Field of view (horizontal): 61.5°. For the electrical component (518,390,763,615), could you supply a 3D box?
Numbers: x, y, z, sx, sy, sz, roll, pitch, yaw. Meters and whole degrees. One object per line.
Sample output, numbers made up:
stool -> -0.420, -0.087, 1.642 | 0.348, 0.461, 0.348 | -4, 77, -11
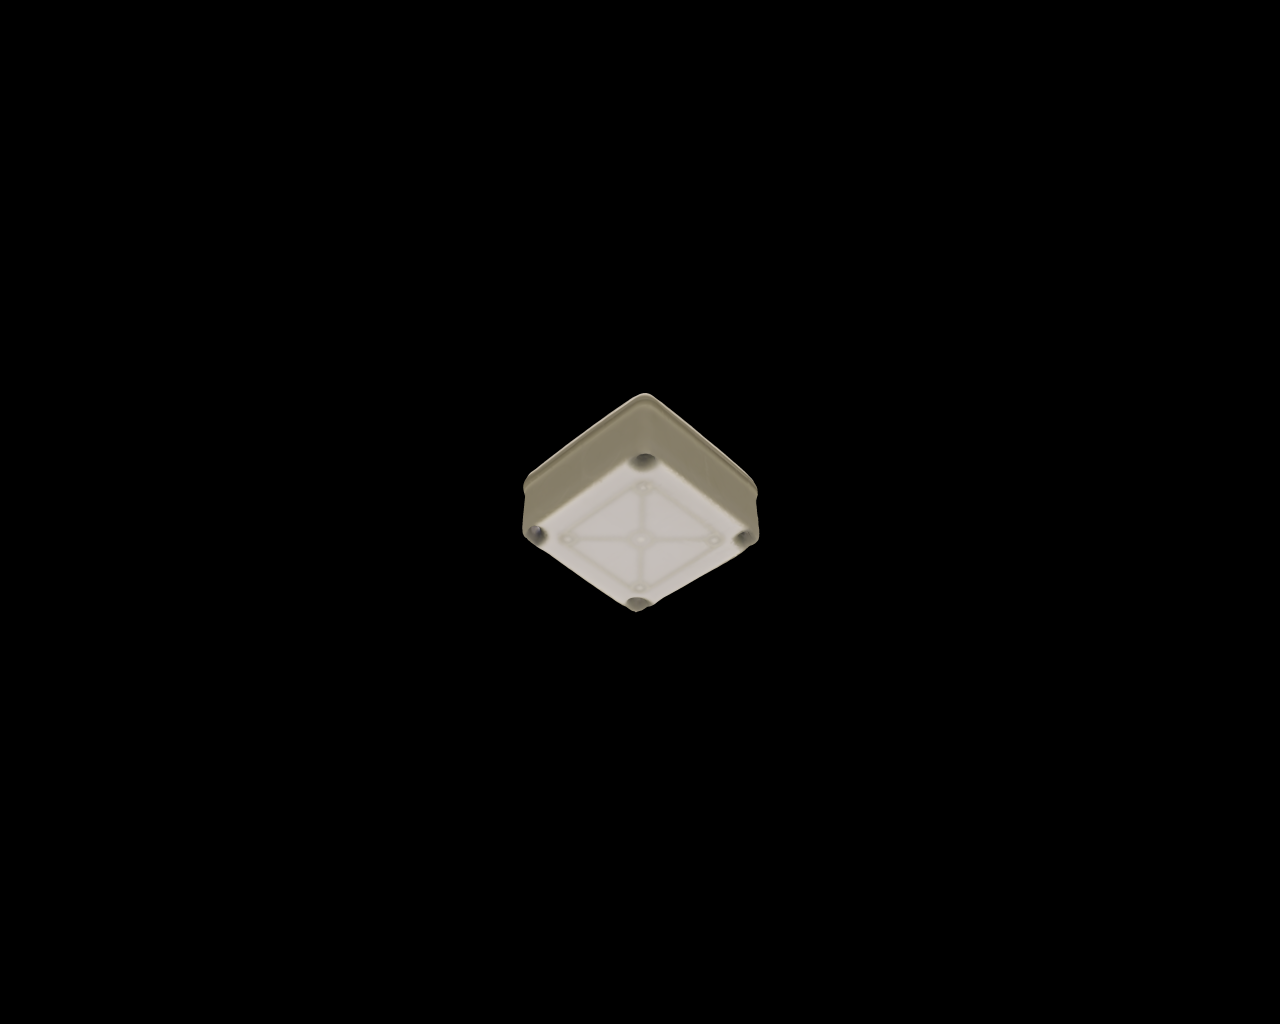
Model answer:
electrical component -> 0.001, -0.003, 0.650 | 0.108, 0.056, 0.108 | -33, -54, 29
